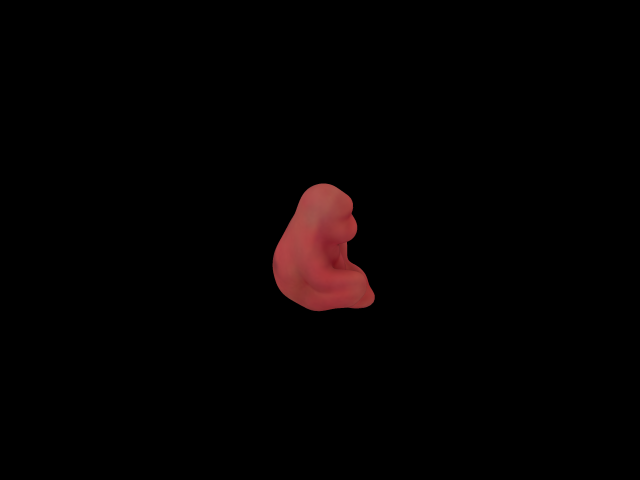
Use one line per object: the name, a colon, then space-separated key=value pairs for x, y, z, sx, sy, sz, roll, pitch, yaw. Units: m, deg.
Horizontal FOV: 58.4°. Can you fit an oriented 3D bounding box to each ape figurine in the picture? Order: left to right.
ape figurine: x=0.004 y=0.001 z=0.400 sx=0.076 sy=0.092 sz=0.078 roll=4 pitch=46 yaw=5
